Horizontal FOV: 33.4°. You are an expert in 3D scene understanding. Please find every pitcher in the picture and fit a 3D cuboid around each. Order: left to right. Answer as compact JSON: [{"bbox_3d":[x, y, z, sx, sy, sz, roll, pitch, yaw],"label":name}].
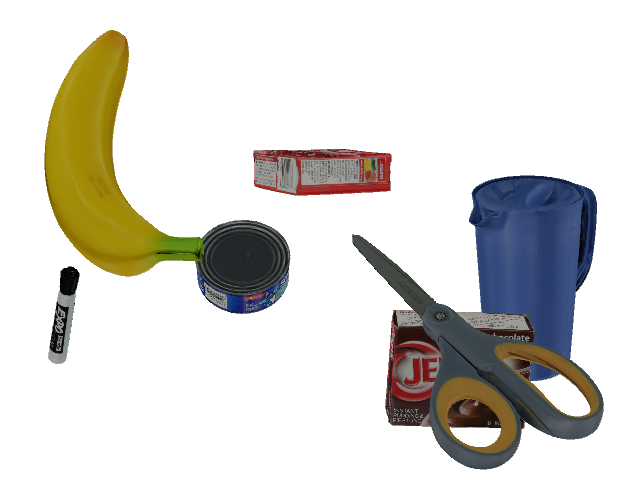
[{"bbox_3d":[0.268,0.045,1.336,0.149,0.243,0.145,1,22,14],"label":"pitcher"}]

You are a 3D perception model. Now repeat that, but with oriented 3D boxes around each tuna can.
[{"bbox_3d":[-0.070,0.024,0.971,0.086,0.086,0.034,0,-40,-3],"label":"tuna can"}]

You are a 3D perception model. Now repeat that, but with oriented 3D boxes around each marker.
[{"bbox_3d":[-0.259,0.075,1.078,0.020,0.121,0.020,12,35,-9],"label":"marker"}]

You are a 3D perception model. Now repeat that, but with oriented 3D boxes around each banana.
[{"bbox_3d":[-0.120,-0.045,0.595,0.069,0.198,0.037,-18,-39,-10],"label":"banana"}]

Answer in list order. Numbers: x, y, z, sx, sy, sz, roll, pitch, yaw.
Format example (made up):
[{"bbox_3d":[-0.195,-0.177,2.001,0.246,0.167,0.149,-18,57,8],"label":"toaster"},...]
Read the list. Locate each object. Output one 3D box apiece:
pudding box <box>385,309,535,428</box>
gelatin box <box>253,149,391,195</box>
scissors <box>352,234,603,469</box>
[{"bbox_3d":[0.112,0.104,0.863,0.113,0.090,0.039,1,23,-2],"label":"pudding box"},{"bbox_3d":[0.000,-0.051,0.771,0.073,0.030,0.089,-3,8,-23],"label":"gelatin box"},{"bbox_3d":[0.059,0.059,0.590,0.096,0.016,0.202,-34,46,-31],"label":"scissors"}]
